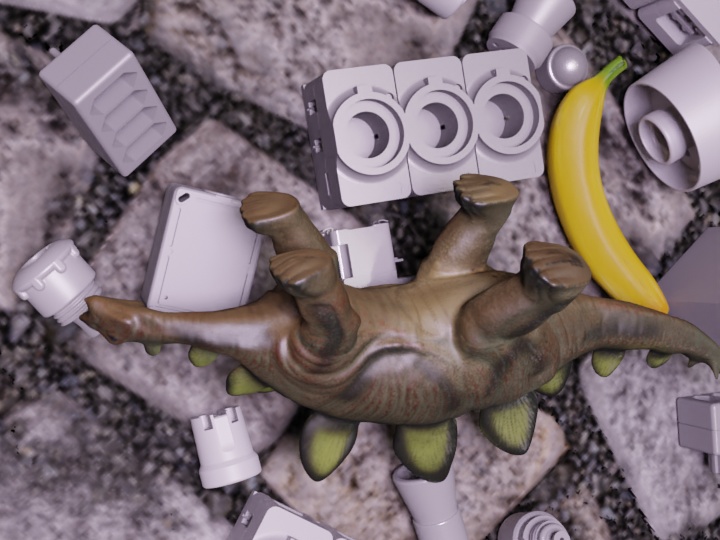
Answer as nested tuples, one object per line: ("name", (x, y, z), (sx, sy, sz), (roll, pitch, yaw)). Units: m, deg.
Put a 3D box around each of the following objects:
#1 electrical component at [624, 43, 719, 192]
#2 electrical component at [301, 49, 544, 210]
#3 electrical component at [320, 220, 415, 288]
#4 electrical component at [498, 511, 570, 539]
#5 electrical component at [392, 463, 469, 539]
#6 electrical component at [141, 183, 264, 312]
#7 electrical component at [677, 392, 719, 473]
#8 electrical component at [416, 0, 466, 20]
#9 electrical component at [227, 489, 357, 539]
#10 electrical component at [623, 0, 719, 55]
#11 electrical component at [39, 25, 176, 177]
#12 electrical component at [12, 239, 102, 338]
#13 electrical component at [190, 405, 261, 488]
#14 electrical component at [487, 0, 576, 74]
("electrical component", (0.242, -0.110, 0.791), (0.064, 0.099, 0.099), (-29, 99, -10))
("electrical component", (0.045, -0.097, 0.744), (0.150, 0.062, 0.089), (-10, 93, -18))
("electrical component", (0.000, 0.000, 0.740), (0.081, 0.042, 0.063), (-9, 91, -18))
("electrical component", (0.128, 0.192, 0.766), (0.040, 0.078, 0.040), (3, 75, -13))
("electrical component", (0.053, 0.169, 0.758), (0.044, 0.044, 0.065), (-20, 101, -17))
("electrical component", (-0.104, -0.004, 0.700), (0.062, 0.061, 0.096), (13, 94, -17))
("electrical component", (0.288, 0.135, 0.830), (0.066, 0.047, 0.076), (-5, 91, -18))
("electrical component", (0.046, -0.210, 0.755), (0.078, 0.040, 0.040), (32, 81, -15))
("electrical component", (-0.021, 0.224, 0.722), (0.150, 0.062, 0.089), (30, 81, -16))
("electrical component", (0.226, -0.246, 0.802), (0.150, 0.062, 0.089), (43, 78, -13))
("electrical component", (-0.168, -0.114, 0.674), (0.076, 0.083, 0.047), (39, 76, 25))
("electrical component", (-0.184, 0.015, 0.680), (0.048, 0.048, 0.062), (-43, 109, -13))
("electrical component", (-0.090, 0.117, 0.712), (0.040, 0.040, 0.046), (-14, 88, -17))
("electrical component", (0.123, -0.176, 0.778), (0.045, 0.045, 0.055), (36, 80, -15))
